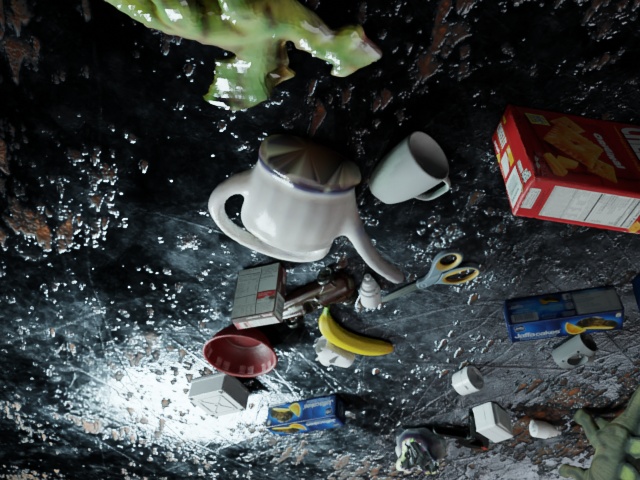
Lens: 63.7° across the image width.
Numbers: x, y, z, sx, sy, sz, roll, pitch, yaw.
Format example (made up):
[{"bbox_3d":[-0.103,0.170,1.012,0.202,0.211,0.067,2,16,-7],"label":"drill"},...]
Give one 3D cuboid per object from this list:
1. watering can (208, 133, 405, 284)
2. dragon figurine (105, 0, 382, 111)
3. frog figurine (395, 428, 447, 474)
[{"bbox_3d":[0.002,-0.041,0.807,0.347,0.106,0.219,15,132,-8],"label":"watering can"},{"bbox_3d":[-0.130,-0.249,0.633,0.410,0.125,0.237,0,142,7],"label":"dragon figurine"},{"bbox_3d":[0.273,0.555,1.370,0.136,0.124,0.158,-29,162,18],"label":"frog figurine"}]
